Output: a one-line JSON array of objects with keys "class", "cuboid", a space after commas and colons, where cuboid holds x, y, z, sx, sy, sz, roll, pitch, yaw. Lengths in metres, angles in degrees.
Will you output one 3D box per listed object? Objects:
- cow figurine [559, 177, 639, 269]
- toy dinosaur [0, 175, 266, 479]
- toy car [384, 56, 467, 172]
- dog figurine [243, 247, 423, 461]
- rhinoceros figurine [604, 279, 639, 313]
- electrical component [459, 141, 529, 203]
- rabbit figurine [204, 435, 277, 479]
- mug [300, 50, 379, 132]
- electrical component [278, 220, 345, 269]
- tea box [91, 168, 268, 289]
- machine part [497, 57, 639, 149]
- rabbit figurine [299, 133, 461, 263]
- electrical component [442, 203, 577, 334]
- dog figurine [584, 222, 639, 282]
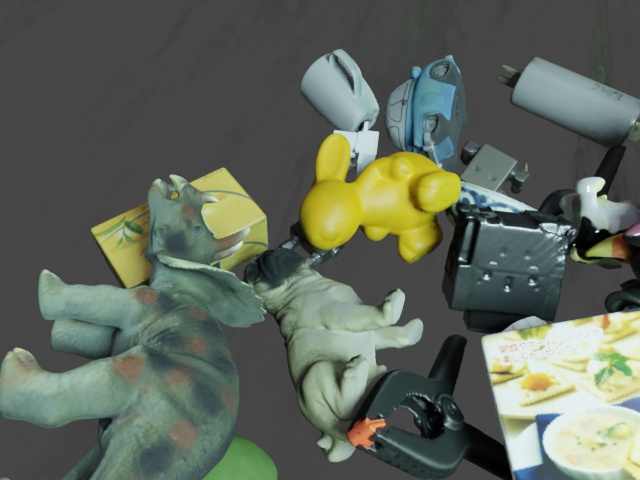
[{"class": "cow figurine", "cuboid": [0.363, -0.008, 0.612, 0.167, 0.068, 0.098, 10, 67, -3]}, {"class": "toy dinosaur", "cuboid": [-0.125, 0.108, 0.412, 0.192, 0.131, 0.405, 2, 37, -15]}, {"class": "toy car", "cuboid": [0.143, -0.168, 0.744, 0.103, 0.109, 0.161, 3, 62, 28]}, {"class": "dog figurine", "cuboid": [-0.017, 0.103, 0.539, 0.191, 0.121, 0.172, 14, 57, 31]}, {"class": "rhinoceros figurine", "cuboid": [0.383, 0.081, 0.584, 0.190, 0.073, 0.112, -11, 65, -13]}, {"class": "electrical component", "cuboid": [0.231, -0.090, 0.718, 0.102, 0.045, 0.078, 29, 85, 21]}, {"class": "rabbit figurine", "cuboid": [-0.121, 0.220, 0.442, 0.159, 0.121, 0.170, 36, 41, 30]}, {"class": "mug", "cuboid": [0.038, -0.208, 0.761, 0.081, 0.109, 0.107, -31, 73, -28]}, {"class": "electrical component", "cuboid": [-0.001, -0.002, 0.650, 0.094, 0.021, 0.063, -37, 63, -27]}, {"class": "tea box", "cuboid": [-0.155, -0.001, 0.613, 0.170, 0.068, 0.098, -31, 60, -24]}, {"class": "machine part", "cuboid": [0.373, -0.200, 0.784, 0.243, 0.079, 0.079, 33, 58, 21]}, {"class": "rabbit figurine", "cuboid": [0.049, -0.050, 0.618, 0.173, 0.121, 0.162, -21, 59, -24]}, {"class": "electrical component", "cuboid": [0.194, 0.034, 0.570, 0.115, 0.134, 0.058, 6, 19, 4]}, {"class": "dog figurine", "cuboid": [0.370, -0.047, 0.539, 0.219, 0.108, 0.191, -18, 78, -9]}]
